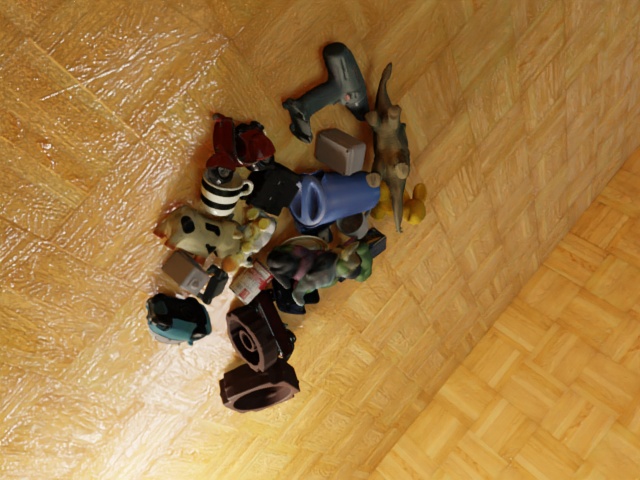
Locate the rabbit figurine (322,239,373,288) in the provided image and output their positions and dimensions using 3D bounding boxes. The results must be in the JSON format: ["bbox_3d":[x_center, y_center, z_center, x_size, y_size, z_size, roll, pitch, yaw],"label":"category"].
[{"bbox_3d":[0.062,0.079,1.488,0.170,0.121,0.159,-32,170,-17],"label":"rabbit figurine"}]

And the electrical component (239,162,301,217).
[{"bbox_3d":[-0.109,-0.121,1.246,0.134,0.058,0.115,16,109,-53],"label":"electrical component"}]

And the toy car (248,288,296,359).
[{"bbox_3d":[-0.132,0.228,1.461,0.089,0.053,0.202,-38,112,-44],"label":"toy car"}]

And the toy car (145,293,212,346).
[{"bbox_3d":[-0.334,0.191,1.226,0.161,0.109,0.103,18,123,-45],"label":"toy car"}]

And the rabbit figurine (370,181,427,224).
[{"bbox_3d":[0.243,-0.100,1.566,0.162,0.173,0.121,-19,129,-33],"label":"rabbit figurine"}]

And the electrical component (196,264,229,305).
[{"bbox_3d":[-0.257,0.103,1.288,0.102,0.045,0.078,-64,172,20],"label":"electrical component"}]

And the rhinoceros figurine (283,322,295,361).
[{"bbox_3d":[-0.126,0.295,1.574,0.112,0.073,0.190,-44,144,-11],"label":"rhinoceros figurine"}]

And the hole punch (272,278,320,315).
[{"bbox_3d":[-0.076,0.141,1.457,0.116,0.142,0.092,2,152,-27],"label":"hole punch"}]

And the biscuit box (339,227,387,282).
[{"bbox_3d":[0.113,0.044,1.640,0.203,0.059,0.062,-34,143,-25],"label":"biscuit box"}]

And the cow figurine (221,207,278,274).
[{"bbox_3d":[-0.169,0.008,1.284,0.167,0.068,0.098,-54,162,5],"label":"cow figurine"}]

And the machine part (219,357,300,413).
[{"bbox_3d":[-0.174,0.418,1.551,0.201,0.087,0.200,-24,148,7],"label":"machine part"}]

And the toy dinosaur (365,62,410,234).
[{"bbox_3d":[0.184,-0.207,1.366,0.198,0.105,0.470,-58,147,-61],"label":"toy dinosaur"}]

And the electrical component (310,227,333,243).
[{"bbox_3d":[-0.003,-0.004,1.475,0.075,0.048,0.119,-33,141,-25],"label":"electrical component"}]

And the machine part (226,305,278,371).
[{"bbox_3d":[-0.178,0.255,1.402,0.056,0.180,0.179,-29,139,-32],"label":"machine part"}]

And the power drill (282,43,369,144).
[{"bbox_3d":[0.024,-0.309,1.217,0.207,0.086,0.231,-38,143,-13],"label":"power drill"}]

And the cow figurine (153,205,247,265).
[{"bbox_3d":[-0.246,-0.015,1.164,0.127,0.086,0.194,-52,142,3],"label":"cow figurine"}]

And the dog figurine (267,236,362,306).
[{"bbox_3d":[-0.002,0.048,1.354,0.219,0.191,0.108,-39,-174,5],"label":"dog figurine"}]

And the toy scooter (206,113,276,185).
[{"bbox_3d":[-0.166,-0.198,1.098,0.184,0.075,0.135,-29,115,-46],"label":"toy scooter"}]

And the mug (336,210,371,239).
[{"bbox_3d":[0.105,-0.052,1.539,0.109,0.081,0.107,-54,156,-4],"label":"mug"}]
